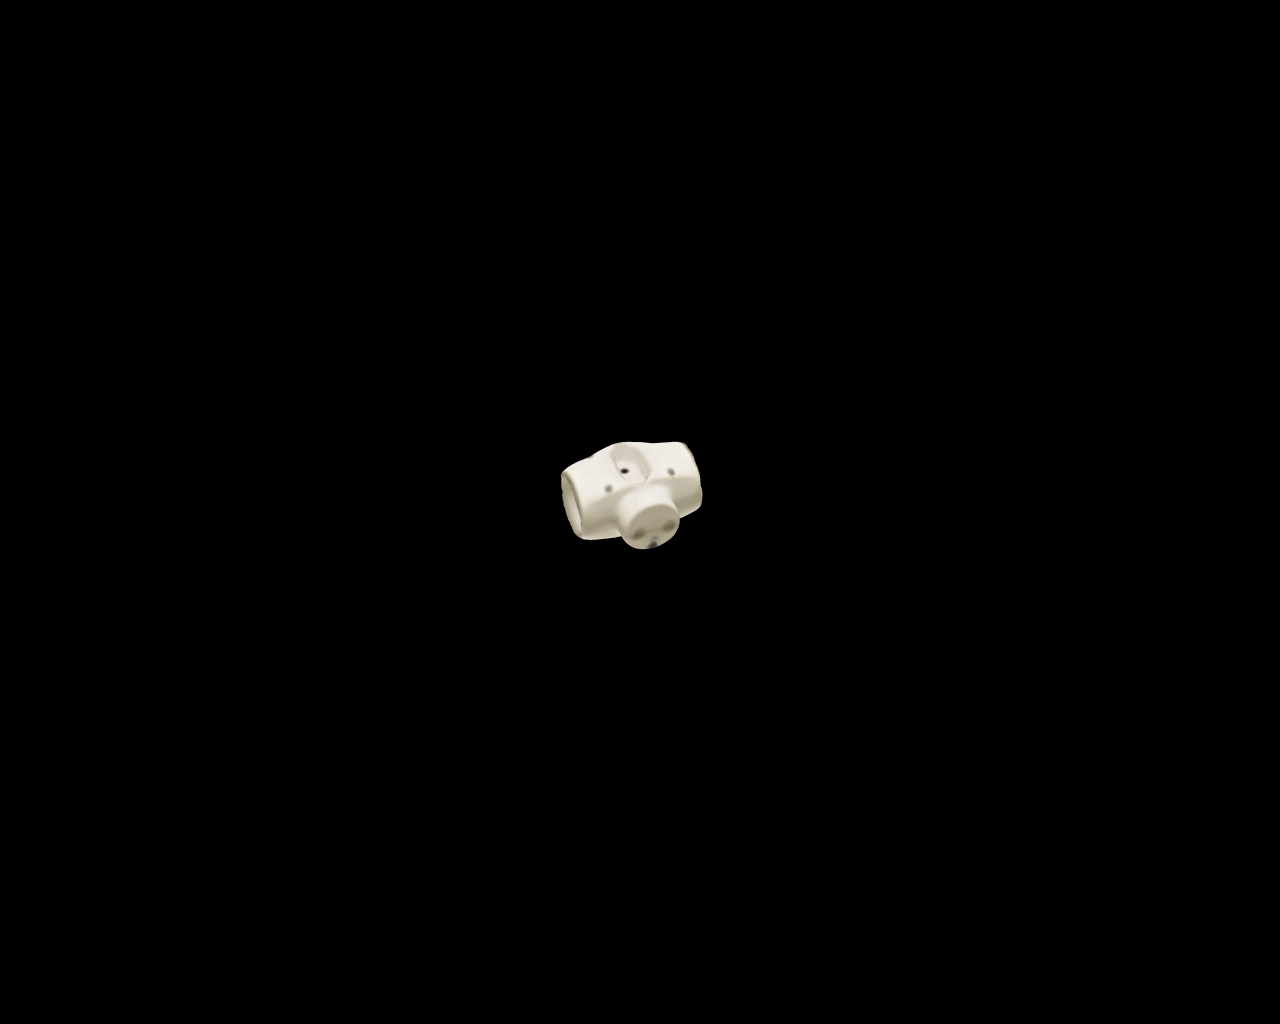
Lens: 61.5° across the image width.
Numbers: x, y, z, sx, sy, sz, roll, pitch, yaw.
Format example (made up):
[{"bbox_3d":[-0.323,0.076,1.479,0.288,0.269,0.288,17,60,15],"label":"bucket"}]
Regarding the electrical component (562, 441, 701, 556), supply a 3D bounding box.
[{"bbox_3d":[0.001,-0.003,0.650,0.077,0.043,0.079,-14,44,-15],"label":"electrical component"}]
